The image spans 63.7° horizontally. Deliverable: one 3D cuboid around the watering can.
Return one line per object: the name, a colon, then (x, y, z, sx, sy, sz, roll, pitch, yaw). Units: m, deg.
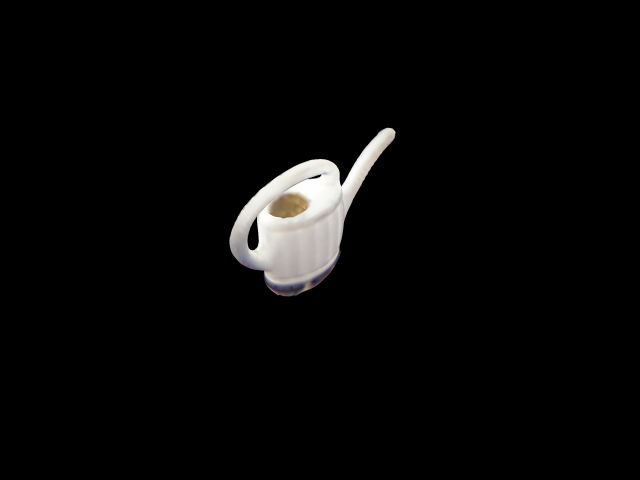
watering can: (0.003, -0.043, 0.850, 0.352, 0.219, 0.105, -32, 50, -30)
